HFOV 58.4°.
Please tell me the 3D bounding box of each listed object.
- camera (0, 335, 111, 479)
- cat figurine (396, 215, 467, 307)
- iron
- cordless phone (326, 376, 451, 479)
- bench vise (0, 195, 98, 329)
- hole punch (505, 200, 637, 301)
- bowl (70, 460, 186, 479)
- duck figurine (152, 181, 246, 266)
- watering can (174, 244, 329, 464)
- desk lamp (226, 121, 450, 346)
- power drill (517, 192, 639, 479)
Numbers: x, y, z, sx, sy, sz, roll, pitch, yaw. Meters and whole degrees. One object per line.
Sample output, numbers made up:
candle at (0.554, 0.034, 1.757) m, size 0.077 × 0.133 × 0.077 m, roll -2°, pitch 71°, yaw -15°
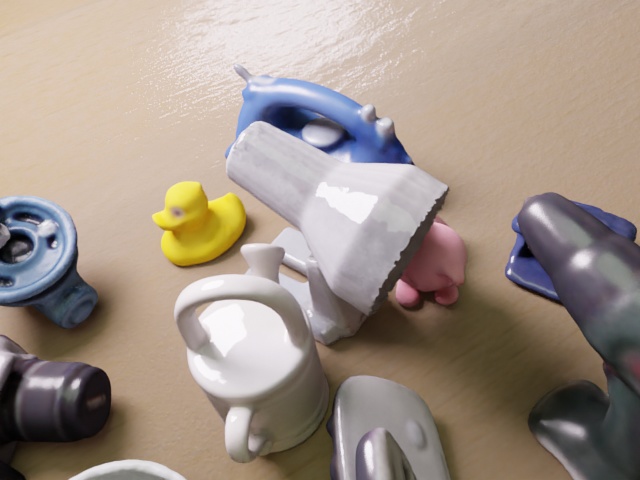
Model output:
camera at (-0.266, 0.151, 0.497) m, size 0.136 × 0.101 × 0.143 m, roll -1°, pitch 51°, yaw 8°
cat figurine at (0.104, 0.006, 0.549) m, size 0.067 × 0.118 × 0.128 m, roll -2°, pitch 50°, yaw 7°
iron at (0.011, -0.119, 0.651) m, size 0.257 × 0.142 × 0.119 m, roll 19°, pitch 56°, yaw 22°
cordless phone at (0.048, 0.148, 0.396) m, size 0.094 × 0.185 × 0.147 m, roll -11°, pitch 50°, yaw 0°
bench vise at (-0.341, -0.010, 0.564) m, size 0.207 × 0.220 × 0.121 m, roll 10°, pitch 53°, yaw 17°
hole punch at (0.241, -0.004, 0.554) m, size 0.108 × 0.091 × 0.101 m, roll 22°, pitch 57°, yaw 25°
bowl at (-0.144, 0.253, 0.411) m, size 0.167 × 0.075 × 0.167 m, roll -4°, pitch 50°, yaw 5°
duck figurine at (-0.136, -0.030, 0.636) m, size 0.105 × 0.086 × 0.077 m, roll -31°, pitch 53°, yaw -16°
watering can at (-0.055, 0.082, 0.461) m, size 0.101 × 0.194 × 0.172 m, roll -18°, pitch 50°, yaw -6°
desk lamp at (0.005, 0.002, 0.505) m, size 0.202 × 0.214 × 0.118 m, roll 24°, pitch 58°, yaw 26°
power drill at (0.211, 0.099, 0.396) m, size 0.076 × 0.209 × 0.229 m, roll -30°, pitch 53°, yaw -15°
